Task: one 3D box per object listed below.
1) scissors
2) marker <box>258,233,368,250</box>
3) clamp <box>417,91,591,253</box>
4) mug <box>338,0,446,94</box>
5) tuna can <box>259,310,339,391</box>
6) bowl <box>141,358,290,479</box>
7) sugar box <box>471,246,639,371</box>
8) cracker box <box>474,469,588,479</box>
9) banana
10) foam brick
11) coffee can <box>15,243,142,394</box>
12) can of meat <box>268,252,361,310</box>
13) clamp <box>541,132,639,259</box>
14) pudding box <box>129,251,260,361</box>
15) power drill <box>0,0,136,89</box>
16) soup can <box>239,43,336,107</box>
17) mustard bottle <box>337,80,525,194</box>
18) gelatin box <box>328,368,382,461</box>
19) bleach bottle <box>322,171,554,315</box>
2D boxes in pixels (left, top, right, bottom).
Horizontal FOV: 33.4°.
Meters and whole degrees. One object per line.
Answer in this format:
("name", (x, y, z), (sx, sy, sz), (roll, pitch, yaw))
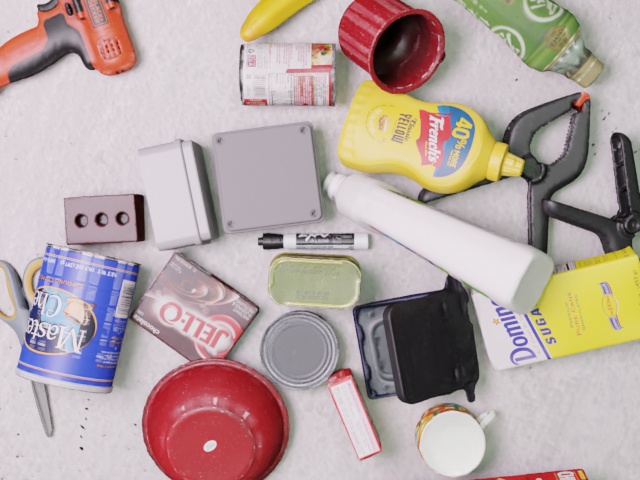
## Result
("scissors", (-0.303, 0.106, 1.173), (0.096, 0.016, 0.202), (-27, 90, 0))
("marker", (-0.008, 0.001, 1.170), (0.121, 0.020, 0.020), (0, 90, 0))
("clamp", (0.232, -0.066, 1.161), (0.164, 0.036, 0.210), (42, 93, -2))
("mug", (0.081, -0.211, 1.131), (0.117, 0.082, 0.093), (4, 117, -34))
("tuna can", (-0.022, 0.119, 1.163), (0.086, 0.034, 0.086), (0, 90, 0))
("bowl", (-0.113, 0.210, 1.134), (0.162, 0.055, 0.162), (0, 104, 0))
("sugar box", (0.258, 0.075, 1.135), (0.176, 0.048, 0.093), (-16, 100, 10))
("cracker box", (0.182, 0.337, 1.125), (0.213, 0.072, 0.164), (-5, 107, 0))
("banana", (-0.002, -0.274, 1.149), (0.198, 0.070, 0.037), (-25, 122, 2))
("foam brick", (-0.232, -0.022, 1.154), (0.078, 0.051, 0.053), (-4, 90, 0))
("coffee can", (-0.254, 0.082, 1.125), (0.103, 0.103, 0.140), (13, 86, 0))
("can of meat", (-0.006, 0.044, 1.138), (0.102, 0.084, 0.057), (3, 90, 0))
("clamp", (0.317, -0.016, 1.146), (0.120, 0.039, 0.171), (-33, 99, -1))
("pudding box", (-0.136, 0.079, 1.160), (0.113, 0.039, 0.090), (35, 91, 1))
("power drill", (-0.310, -0.245, 1.151), (0.187, 0.057, 0.184), (-20, 90, 0))
("soup can", (-0.034, -0.177, 1.146), (0.102, 0.068, 0.068), (0, 90, 0))
("mustard bottle", (0.121, -0.101, 1.128), (0.192, 0.058, 0.096), (17, 78, 14))
("gelatin box", (0.036, 0.185, 1.143), (0.030, 0.073, 0.089), (-23, 90, 1))
("bleach bottle", (0.113, -0.008, 1.116), (0.251, 0.102, 0.068), (28, 93, 27))
